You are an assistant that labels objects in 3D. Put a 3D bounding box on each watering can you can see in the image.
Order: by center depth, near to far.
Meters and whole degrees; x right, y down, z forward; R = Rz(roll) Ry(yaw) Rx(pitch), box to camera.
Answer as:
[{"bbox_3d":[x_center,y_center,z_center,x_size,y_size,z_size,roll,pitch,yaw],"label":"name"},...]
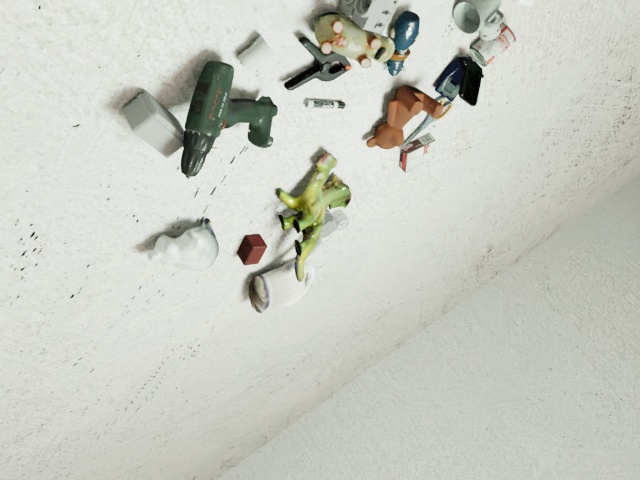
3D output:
[{"bbox_3d":[-0.112,0.121,1.645,0.226,0.106,0.339,-17,145,-29],"label":"watering can"}]

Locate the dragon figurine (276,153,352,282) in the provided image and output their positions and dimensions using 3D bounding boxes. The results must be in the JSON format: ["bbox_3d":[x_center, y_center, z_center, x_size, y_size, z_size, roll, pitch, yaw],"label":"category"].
[{"bbox_3d":[0.004,-0.074,1.476,0.245,0.124,0.400,-30,140,-25],"label":"dragon figurine"}]

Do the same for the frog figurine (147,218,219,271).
[{"bbox_3d":[-0.336,0.028,1.275,0.161,0.123,0.135,-23,168,-43],"label":"frog figurine"}]
